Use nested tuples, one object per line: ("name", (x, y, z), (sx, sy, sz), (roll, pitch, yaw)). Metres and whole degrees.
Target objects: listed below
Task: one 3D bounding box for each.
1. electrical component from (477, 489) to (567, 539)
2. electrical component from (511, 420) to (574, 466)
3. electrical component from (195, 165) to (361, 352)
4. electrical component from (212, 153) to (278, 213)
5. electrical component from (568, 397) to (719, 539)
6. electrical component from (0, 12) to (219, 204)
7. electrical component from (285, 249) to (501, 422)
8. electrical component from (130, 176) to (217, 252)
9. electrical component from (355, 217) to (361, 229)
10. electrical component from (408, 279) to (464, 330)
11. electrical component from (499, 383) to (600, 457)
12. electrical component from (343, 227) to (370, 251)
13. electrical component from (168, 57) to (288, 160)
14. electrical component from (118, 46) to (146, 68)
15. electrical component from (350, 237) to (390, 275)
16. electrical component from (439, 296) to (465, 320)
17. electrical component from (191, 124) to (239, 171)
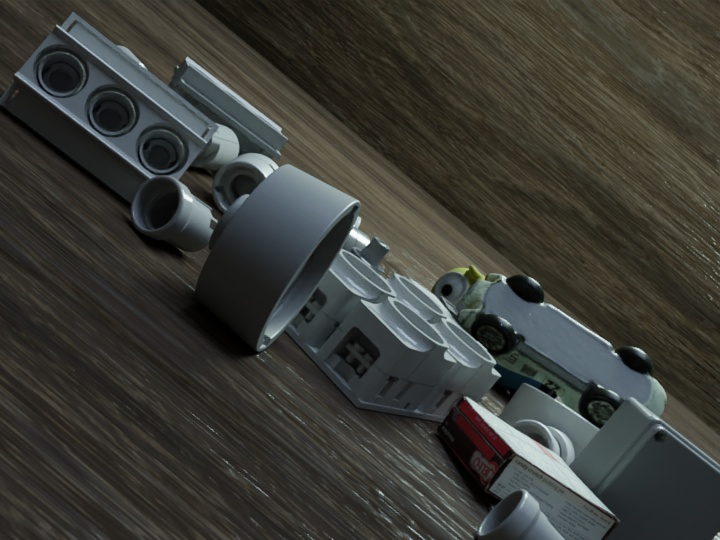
("electrical component", (0.098, 0.159, 0.631), (0.046, 0.040, 0.040), (46, 9, -1))
("electrical component", (0.142, 0.145, 0.855), (0.045, 0.045, 0.055), (45, 10, 32))
("electrical component", (-0.055, -0.012, 0.642), (0.060, 0.108, 0.108), (34, 8, 6))
("electrical component", (-0.096, -0.070, 0.913), (0.055, 0.055, 0.047), (40, 13, -1))
("electrical component", (0.219, 0.173, 0.825), (0.109, 0.108, 0.056), (37, 7, -18))
("electrical component", (-0.170, -0.102, 0.730), (0.121, 0.078, 0.063), (38, -13, -10))
("electrical component", (0.025, 0.050, 0.790), (0.105, 0.060, 0.186), (44, 10, 27))
("electrical component", (-0.119, -0.034, 0.694), (0.040, 0.040, 0.046), (45, 5, 30))
("electrical component", (-0.038, -0.053, 1.110), (0.065, 0.044, 0.044), (33, 10, -11))
("electrical component", (0.043, 0.042, 0.946), (0.076, 0.047, 0.083), (34, 11, -33))
("electrical component", (0.169, 0.140, 0.926), (0.099, 0.064, 0.099), (38, 9, -7))
("electrical component", (-0.048, -0.047, 0.997), (0.074, 0.052, 0.138), (33, 12, -32))
("electrical component", (-0.142, -0.147, 1.077), (0.121, 0.063, 0.078), (36, 10, -23))
("electrical component", (-0.213, -0.174, 0.990), (0.078, 0.040, 0.040), (46, 11, 33))
("electrical component", (0.000, 0.000, 0.930), (0.043, 0.062, 0.043), (38, 9, -7))
("electrical component", (0.101, 0.065, 1.016), (0.081, 0.063, 0.042), (38, 8, -14))
("electrical component", (-0.143, -0.114, 0.968), (0.043, 0.043, 0.081), (41, 9, 9))
